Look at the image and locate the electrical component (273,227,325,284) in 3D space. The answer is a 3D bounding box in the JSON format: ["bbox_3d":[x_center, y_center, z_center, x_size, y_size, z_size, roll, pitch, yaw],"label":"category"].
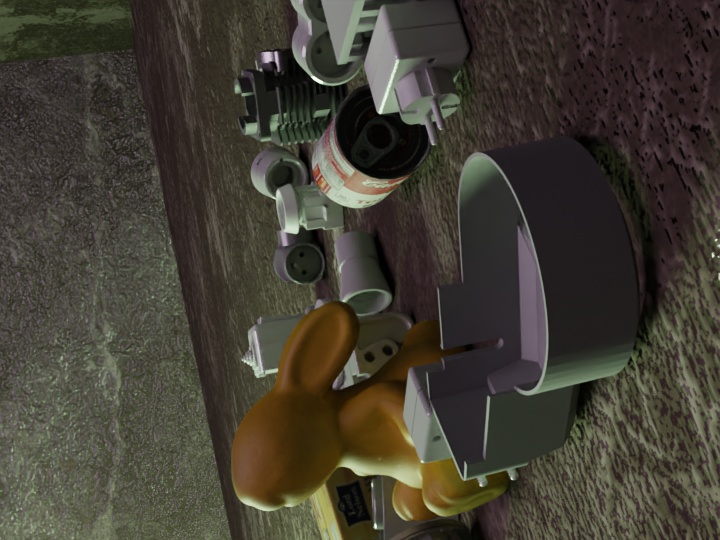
[{"bbox_3d":[-0.069,-0.025,1.159,0.077,0.043,0.079,-177,79,-76],"label":"electrical component"}]

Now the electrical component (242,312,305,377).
[{"bbox_3d":[-0.083,0.080,1.171,0.062,0.096,0.061,142,118,-74],"label":"electrical component"}]

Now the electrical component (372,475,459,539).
[{"bbox_3d":[0.042,0.185,0.855,0.099,0.064,0.099,178,90,-88],"label":"electrical component"}]

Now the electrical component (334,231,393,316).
[{"bbox_3d":[0.000,0.000,0.905,0.044,0.044,0.065,102,160,-56],"label":"electrical component"}]

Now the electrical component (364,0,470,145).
[{"bbox_3d":[0.038,-0.115,0.660,0.065,0.047,0.076,112,145,-65],"label":"electrical component"}]

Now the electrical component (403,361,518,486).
[{"bbox_3d":[0.069,0.094,0.632,0.076,0.066,0.047,-112,19,-44],"label":"electrical component"}]

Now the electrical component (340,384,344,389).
[{"bbox_3d":[0.014,0.123,0.916,0.079,0.044,0.077,101,156,-54],"label":"electrical component"}]

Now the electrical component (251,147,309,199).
[{"bbox_3d":[-0.085,-0.102,1.155,0.047,0.055,0.055,-144,46,-66],"label":"electrical component"}]

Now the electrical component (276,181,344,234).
[{"bbox_3d":[-0.049,-0.061,1.029,0.066,0.055,0.048,-129,33,-64],"label":"electrical component"}]

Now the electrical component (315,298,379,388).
[{"bbox_3d":[-0.011,0.063,0.964,0.080,0.051,0.080,171,90,-76],"label":"electrical component"}]

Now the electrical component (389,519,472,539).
[{"bbox_3d":[0.049,0.218,0.768,0.080,0.080,0.051,96,155,-46],"label":"electrical component"}]

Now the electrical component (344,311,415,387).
[{"bbox_3d":[0.020,0.087,0.850,0.059,0.054,0.095,120,139,-69],"label":"electrical component"}]

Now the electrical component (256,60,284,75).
[{"bbox_3d":[-0.081,-0.177,1.115,0.063,0.042,0.081,119,141,-70],"label":"electrical component"}]

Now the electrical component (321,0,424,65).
[{"bbox_3d":[0.018,-0.205,0.654,0.150,0.062,0.089,115,144,-66],"label":"electrical component"}]

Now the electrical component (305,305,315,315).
[{"bbox_3d":[-0.032,0.077,1.050,0.057,0.058,0.078,-147,50,-76],"label":"electrical component"}]

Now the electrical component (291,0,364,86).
[{"bbox_3d":[-0.031,-0.224,0.860,0.073,0.052,0.138,-124,29,-61],"label":"electrical component"}]
